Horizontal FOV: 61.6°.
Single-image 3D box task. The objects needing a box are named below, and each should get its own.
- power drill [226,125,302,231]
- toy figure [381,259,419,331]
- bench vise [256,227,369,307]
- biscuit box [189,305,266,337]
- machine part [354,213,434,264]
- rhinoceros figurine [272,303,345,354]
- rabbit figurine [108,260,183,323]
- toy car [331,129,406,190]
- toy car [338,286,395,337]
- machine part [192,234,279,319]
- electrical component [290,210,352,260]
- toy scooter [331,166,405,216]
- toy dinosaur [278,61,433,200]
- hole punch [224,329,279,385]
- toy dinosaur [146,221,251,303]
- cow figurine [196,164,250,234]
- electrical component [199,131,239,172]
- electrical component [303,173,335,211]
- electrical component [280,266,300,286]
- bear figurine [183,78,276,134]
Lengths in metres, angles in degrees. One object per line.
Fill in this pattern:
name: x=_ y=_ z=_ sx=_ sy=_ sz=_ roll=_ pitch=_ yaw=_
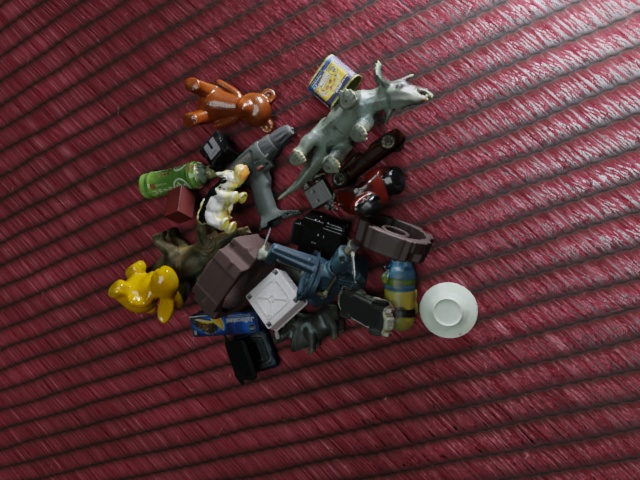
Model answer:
power drill: x=-0.124 y=-0.139 z=1.304 sx=0.232 sy=0.086 sz=0.207 roll=-26 pitch=92 yaw=23
toy figure: x=0.180 y=0.118 z=1.225 sx=0.082 sy=0.089 sz=0.180 roll=7 pitch=103 yaw=24
bench vise: x=-0.020 y=0.059 z=1.196 sx=0.240 sy=0.129 sz=0.223 roll=22 pitch=146 yaw=-11
biscuit box: x=-0.237 y=0.211 z=1.403 sx=0.203 sy=0.063 sz=0.059 roll=-8 pitch=96 yaw=21
machine part: x=0.161 y=-0.005 z=1.176 sx=0.180 sy=0.179 sz=0.056 roll=21 pitch=107 yaw=16
rhinoceros figurine: x=-0.031 y=0.220 z=1.324 sx=0.190 sy=0.073 sz=0.112 roll=-26 pitch=90 yaw=21
rabbit figurine: x=-0.414 y=0.127 z=1.335 sx=0.173 sy=0.122 sz=0.162 roll=-26 pitch=103 yaw=32
toy car: x=0.104 y=-0.181 z=1.212 sx=0.202 sy=0.089 sz=0.053 roll=-35 pitch=87 yaw=22
toy car: x=0.105 y=0.159 z=1.227 sx=0.202 sy=0.056 sz=0.073 roll=21 pitch=110 yaw=56
machine part: x=-0.198 y=0.084 z=1.296 sx=0.087 sy=0.201 sz=0.201 roll=42 pitch=109 yaw=14
electrical component: x=-0.003 y=-0.004 z=1.281 sx=0.134 sy=0.058 sz=0.114 roll=17 pitch=113 yaw=15
toy scooter: x=0.100 y=-0.103 z=1.194 sx=0.135 sy=0.184 sz=0.075 roll=-9 pitch=116 yaw=41
toy dinosaur: x=0.052 y=-0.246 z=1.197 sx=0.405 sy=0.192 sz=0.131 roll=-34 pitch=98 yaw=36
hole punch: x=-0.179 y=0.296 z=1.392 sx=0.116 sy=0.092 sz=0.142 roll=-18 pitch=94 yaw=51
toy dinosaur: x=-0.362 y=0.061 z=1.408 sx=0.472 sy=0.105 sz=0.198 roll=-19 pitch=94 yaw=26
cow figurine: x=-0.230 y=-0.106 z=1.278 sx=0.098 sy=0.068 sz=0.167 roll=19 pitch=90 yaw=19
electrical component: x=-0.256 y=-0.230 z=1.331 sx=0.075 sy=0.047 sz=0.119 roll=-42 pitch=57 yaw=18
electrical component: x=-0.001 y=-0.115 z=1.281 sx=0.078 sy=0.045 sz=0.102 roll=-24 pitch=89 yaw=20
electrical component: x=-0.059 y=0.080 z=1.342 sx=0.094 sy=0.021 sz=0.063 roll=-27 pitch=88 yaw=21
bear figurine: x=-0.212 y=-0.316 z=1.288 sx=0.196 sy=0.132 sz=0.120 roll=16 pitch=107 yaw=23
